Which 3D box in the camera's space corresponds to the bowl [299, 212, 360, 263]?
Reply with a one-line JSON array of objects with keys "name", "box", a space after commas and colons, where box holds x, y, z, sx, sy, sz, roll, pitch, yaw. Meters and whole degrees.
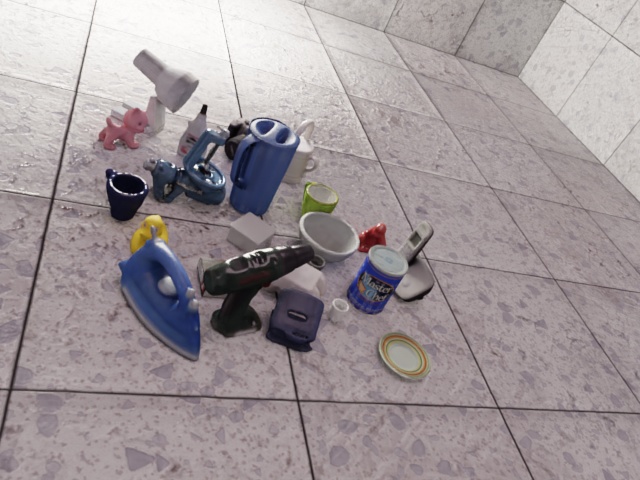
[{"name": "bowl", "box": [0.014, 0.005, 1.484, 0.168, 0.074, 0.167, 17, 36, -13]}]

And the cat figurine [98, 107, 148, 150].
[{"name": "cat figurine", "box": [-0.507, -0.304, 1.506, 0.128, 0.117, 0.067, -15, 52, -43]}]

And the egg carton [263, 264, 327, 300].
[{"name": "egg carton", "box": [-0.059, 0.098, 1.325, 0.150, 0.069, 0.107, 29, 35, 3]}]

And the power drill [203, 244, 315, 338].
[{"name": "power drill", "box": [-0.135, 0.097, 1.156, 0.230, 0.208, 0.075, -8, 48, -39]}]

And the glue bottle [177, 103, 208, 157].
[{"name": "glue bottle", "box": [-0.334, -0.296, 1.558, 0.078, 0.173, 0.037, 25, 35, -2]}]

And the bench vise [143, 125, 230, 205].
[{"name": "bench vise", "box": [-0.308, -0.178, 1.385, 0.208, 0.219, 0.121, -7, 47, -38]}]

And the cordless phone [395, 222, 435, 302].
[{"name": "cordless phone", "box": [0.249, 0.056, 1.475, 0.094, 0.185, 0.147, -1, 43, -33]}]

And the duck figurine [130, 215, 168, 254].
[{"name": "duck figurine", "box": [-0.368, -0.018, 1.259, 0.077, 0.086, 0.104, 26, 35, 0]}]

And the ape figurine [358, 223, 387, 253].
[{"name": "ape figurine", "box": [0.152, -0.009, 1.575, 0.077, 0.092, 0.076, 35, 36, 12]}]

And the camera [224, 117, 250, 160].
[{"name": "camera", "box": [-0.227, -0.296, 1.690, 0.143, 0.100, 0.137, 36, 36, 13]}]

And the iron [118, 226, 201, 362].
[{"name": "iron", "box": [-0.288, 0.098, 1.116, 0.119, 0.141, 0.257, -15, 52, -43]}]

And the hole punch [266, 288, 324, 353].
[{"name": "hole punch", "box": [-0.050, 0.170, 1.219, 0.109, 0.091, 0.101, 20, 36, -9]}]

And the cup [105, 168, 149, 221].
[{"name": "cup", "box": [-0.452, -0.099, 1.301, 0.117, 0.095, 0.092, 39, 37, 16]}]

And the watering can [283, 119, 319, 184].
[{"name": "watering can", "box": [-0.075, -0.273, 1.676, 0.173, 0.194, 0.101, 24, 35, -4]}]

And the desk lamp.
[{"name": "desk lamp", "box": [-0.453, -0.404, 1.584, 0.203, 0.213, 0.118, 27, 35, 0]}]
